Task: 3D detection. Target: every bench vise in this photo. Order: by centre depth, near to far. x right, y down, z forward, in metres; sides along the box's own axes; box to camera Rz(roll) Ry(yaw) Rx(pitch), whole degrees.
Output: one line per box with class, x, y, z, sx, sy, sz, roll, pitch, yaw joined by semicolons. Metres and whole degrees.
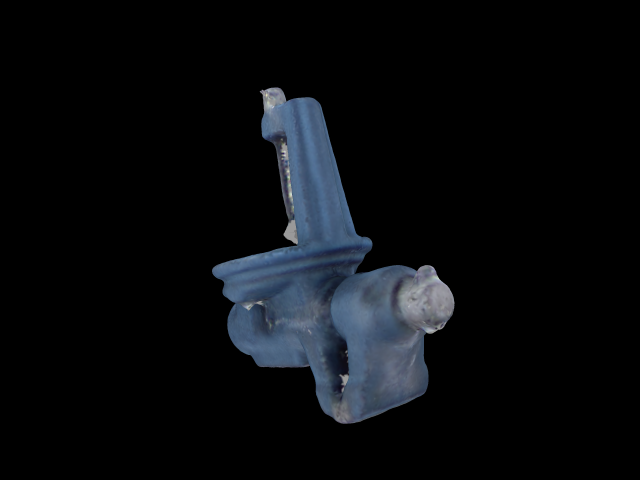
bench vise;0.010;0.000;0.410;0.206;0.220;0.122;6;11;32
